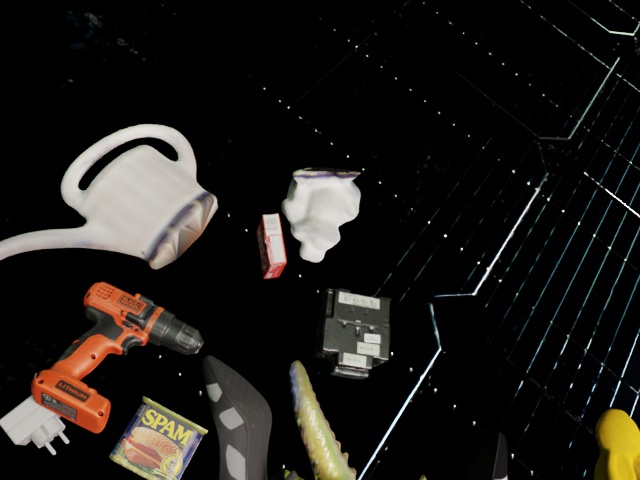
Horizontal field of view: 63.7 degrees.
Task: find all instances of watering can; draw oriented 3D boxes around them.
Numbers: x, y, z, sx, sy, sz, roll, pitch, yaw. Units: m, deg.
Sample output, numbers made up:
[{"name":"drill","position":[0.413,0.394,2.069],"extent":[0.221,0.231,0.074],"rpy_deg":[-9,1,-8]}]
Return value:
[{"name":"watering can","position":[-0.307,-0.037,0.790],"extent":[0.224,0.102,0.354],"rpy_deg":[37,61,2]}]

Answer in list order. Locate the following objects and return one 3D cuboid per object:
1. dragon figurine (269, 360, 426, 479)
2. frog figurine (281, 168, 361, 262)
[{"name":"dragon figurine","position":[0.062,0.386,0.725],"extent":[0.242,0.120,0.418],"rpy_deg":[13,64,-29]},{"name":"frog figurine","position":[0.003,-0.045,0.903],"extent":[0.138,0.123,0.158],"rpy_deg":[-3,104,-26]}]
